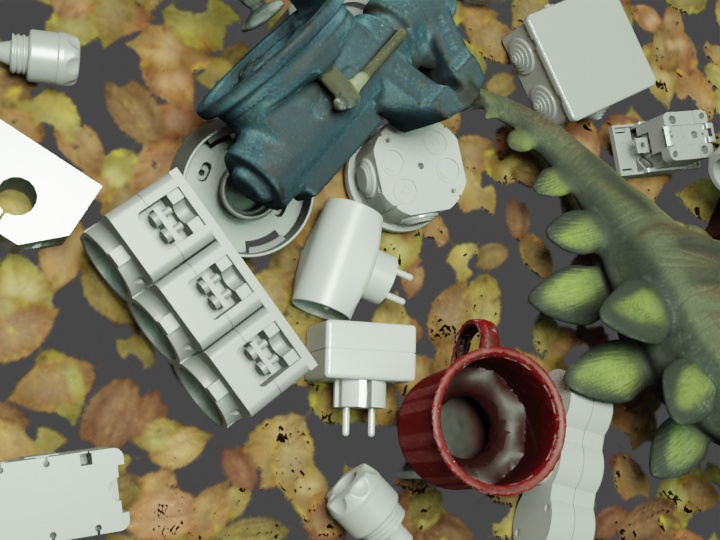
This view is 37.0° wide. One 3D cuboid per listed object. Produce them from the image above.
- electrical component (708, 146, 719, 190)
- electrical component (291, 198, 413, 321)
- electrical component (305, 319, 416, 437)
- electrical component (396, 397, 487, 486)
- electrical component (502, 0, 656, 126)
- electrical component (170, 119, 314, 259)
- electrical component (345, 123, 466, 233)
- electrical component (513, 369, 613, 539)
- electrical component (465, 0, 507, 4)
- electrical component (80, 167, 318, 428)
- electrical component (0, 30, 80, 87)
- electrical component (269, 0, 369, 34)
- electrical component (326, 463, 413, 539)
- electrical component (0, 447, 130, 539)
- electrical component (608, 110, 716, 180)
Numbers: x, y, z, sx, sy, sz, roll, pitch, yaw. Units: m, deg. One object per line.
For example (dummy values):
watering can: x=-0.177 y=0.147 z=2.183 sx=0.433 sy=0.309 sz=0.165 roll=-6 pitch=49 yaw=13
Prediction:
electrical component: x=0.340 y=-0.060 z=0.841 sx=0.074 sy=0.052 sz=0.138 roll=-42 pitch=97 yaw=-22
electrical component: x=0.000 y=0.000 z=0.757 sx=0.079 sy=0.044 sz=0.077 roll=23 pitch=74 yaw=-17
electrical component: x=0.000 y=0.076 z=0.744 sx=0.066 sy=0.047 sz=0.076 roll=5 pitch=79 yaw=-20
electrical component: x=0.061 y=0.116 z=0.766 sx=0.081 sy=0.042 sz=0.063 roll=-26 pitch=89 yaw=-24
electrical component: x=0.171 y=-0.165 z=0.849 sx=0.100 sy=0.048 sz=0.099 roll=-26 pitch=92 yaw=-23
electrical component: x=-0.080 y=-0.056 z=0.736 sx=0.099 sy=0.064 sz=0.099 roll=-1 pitch=95 yaw=-16
electrical component: x=0.033 y=-0.070 z=0.778 sx=0.080 sy=0.051 sz=0.080 roll=3 pitch=81 yaw=-22
electrical component: x=0.134 y=0.139 z=0.785 sx=0.074 sy=0.052 sz=0.138 roll=17 pitch=75 yaw=-19
electrical component: x=0.091 y=-0.244 z=0.813 sx=0.080 sy=0.080 sz=0.051 roll=27 pitch=68 yaw=-16
electrical component: x=-0.107 y=0.022 z=0.686 sx=0.062 sy=0.089 sz=0.150 roll=-38 pitch=97 yaw=-22
electrical component: x=-0.214 y=-0.139 z=0.698 sx=0.061 sy=0.035 sz=0.035 roll=4 pitch=81 yaw=-19
electrical component: x=-0.012 y=-0.160 z=0.771 sx=0.089 sy=0.056 sz=0.050 roll=46 pitch=69 yaw=-10
electrical component: x=0.010 y=0.167 z=0.737 sx=0.062 sy=0.043 sz=0.043 roll=48 pitch=68 yaw=-10
electrical component: x=-0.191 y=0.138 z=0.653 sx=0.089 sy=0.056 sz=0.050 roll=-5 pitch=84 yaw=-23
electrical component: x=0.245 y=-0.101 z=0.861 sx=0.081 sy=0.064 sz=0.042 roll=-8 pitch=84 yaw=-23
